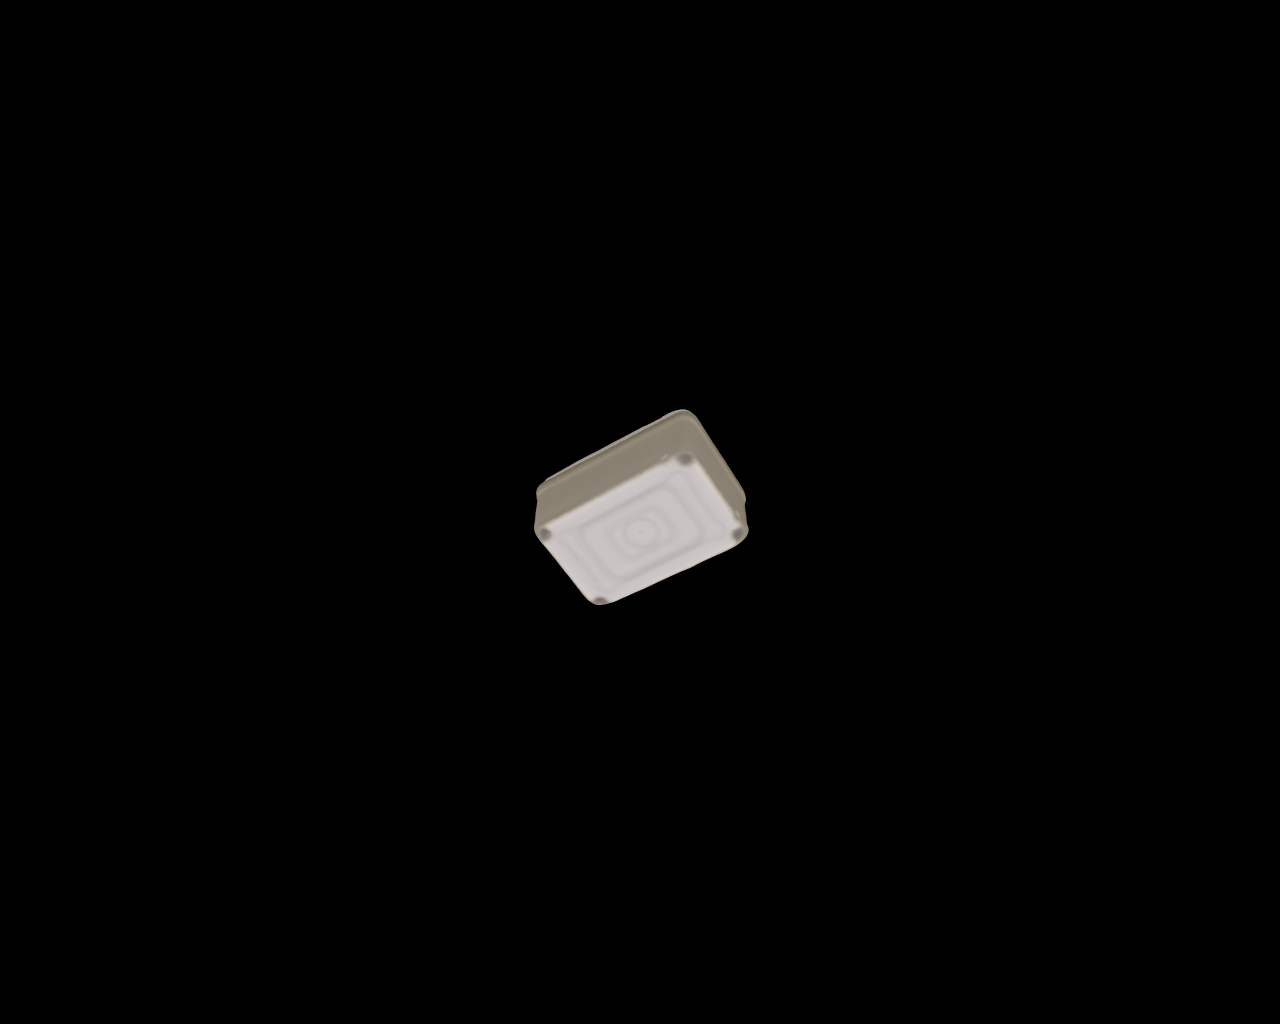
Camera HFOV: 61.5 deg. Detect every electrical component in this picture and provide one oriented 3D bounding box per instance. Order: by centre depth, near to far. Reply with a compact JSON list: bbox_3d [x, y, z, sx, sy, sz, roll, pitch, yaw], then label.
[{"bbox_3d":[0.001,-0.003,0.650,0.113,0.078,0.057,-26,30,17],"label":"electrical component"}]
